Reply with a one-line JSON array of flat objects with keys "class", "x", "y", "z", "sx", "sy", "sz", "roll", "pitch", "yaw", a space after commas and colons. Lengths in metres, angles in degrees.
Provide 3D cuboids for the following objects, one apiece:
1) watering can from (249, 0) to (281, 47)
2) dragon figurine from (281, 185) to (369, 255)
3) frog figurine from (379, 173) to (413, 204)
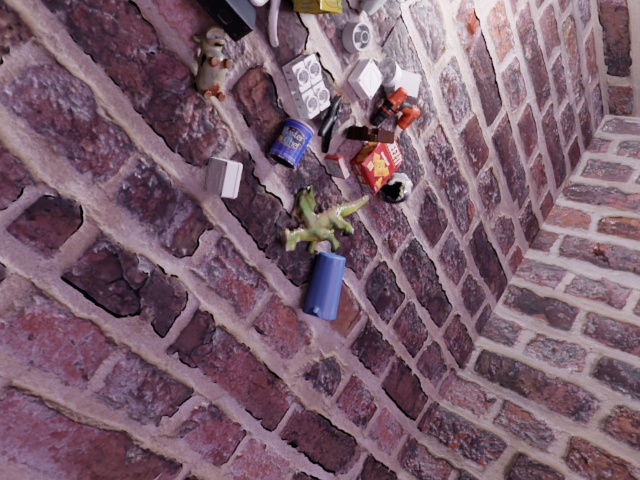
[{"class": "watering can", "x": -0.144, "y": -0.769, "z": 1.524, "sx": 0.228, "sy": 0.105, "sz": 0.340, "roll": -55, "pitch": 149, "yaw": -21}, {"class": "dragon figurine", "x": 0.006, "y": -0.095, "z": 1.884, "sx": 0.416, "sy": 0.122, "sz": 0.239, "roll": -51, "pitch": 124, "yaw": -23}, {"class": "frog figurine", "x": 0.318, "y": -0.215, "z": 2.147, "sx": 0.122, "sy": 0.136, "sz": 0.161, "roll": 57, "pitch": 21, "yaw": -2}]
